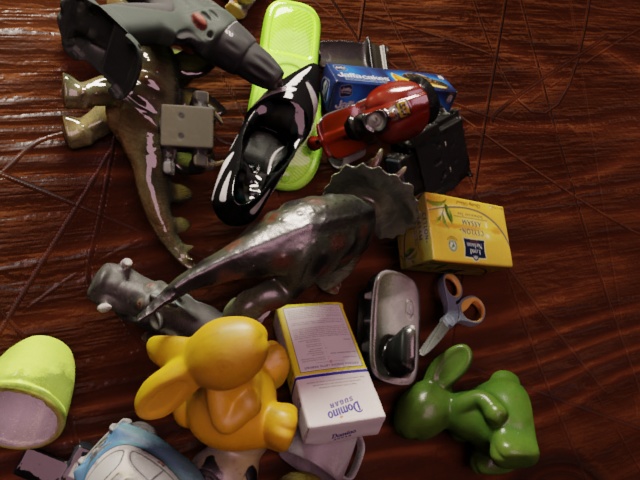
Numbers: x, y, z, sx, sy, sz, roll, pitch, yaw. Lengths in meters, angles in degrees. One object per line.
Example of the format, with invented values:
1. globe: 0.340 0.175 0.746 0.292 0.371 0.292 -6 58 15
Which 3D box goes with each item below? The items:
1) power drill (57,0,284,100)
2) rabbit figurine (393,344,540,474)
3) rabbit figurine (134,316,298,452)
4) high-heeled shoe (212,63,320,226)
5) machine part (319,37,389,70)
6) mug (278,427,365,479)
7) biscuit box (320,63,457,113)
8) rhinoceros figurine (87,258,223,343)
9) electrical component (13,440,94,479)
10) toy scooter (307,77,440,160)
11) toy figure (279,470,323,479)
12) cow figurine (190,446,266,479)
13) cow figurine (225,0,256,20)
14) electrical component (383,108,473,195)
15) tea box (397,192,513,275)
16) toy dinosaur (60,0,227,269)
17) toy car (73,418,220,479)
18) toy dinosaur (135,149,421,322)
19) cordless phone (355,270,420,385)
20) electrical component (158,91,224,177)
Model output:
1. power drill: -0.169 -0.232 0.618 0.232 0.086 0.207 42 45 0
2. rabbit figurine: 0.183 0.219 0.706 0.170 0.121 0.159 6 69 -1
3. rabbit figurine: -0.099 0.132 0.548 0.162 0.173 0.122 5 50 -5
4. high-heeled shoe: -0.058 -0.129 0.656 0.086 0.145 0.248 27 85 -9
5. machine part: 0.048 -0.281 0.842 0.139 0.039 0.084 3 79 -19
6. mug: 0.018 0.239 0.665 0.109 0.081 0.107 39 59 -17
7. biscuit box: 0.102 -0.221 0.818 0.203 0.059 0.063 -1 43 -18
8. rhinoceros figurine: -0.175 0.090 0.626 0.190 0.112 0.073 30 70 -17
9. electrical component: -0.265 0.260 0.581 0.119 0.048 0.075 24 69 -10
10. toy scooter: 0.059 -0.151 0.699 0.135 0.184 0.075 -24 100 -23
11. toy figure: -0.031 0.356 0.603 0.082 0.089 0.180 12 77 31
12. cow figurine: -0.105 0.272 0.611 0.127 0.085 0.195 -1 73 -12
13. cow figurine: -0.157 -0.413 0.796 0.167 0.068 0.098 32 62 -11
14. electrical component: 0.157 -0.118 0.795 0.134 0.058 0.114 -33 117 -23
15. tea box: 0.192 -0.005 0.770 0.169 0.068 0.098 5 73 -36
16. toy dinosaur: -0.225 -0.174 0.690 0.198 0.105 0.471 -4 81 -22
17. toy car: -0.170 0.251 0.519 0.162 0.103 0.109 43 76 8
18. toy dinosaur: -0.007 -0.005 0.625 0.131 0.192 0.405 48 31 9
19. cordless phone: 0.094 0.101 0.664 0.089 0.184 0.146 5 73 2
20. electrical component: -0.153 -0.126 0.647 0.078 0.045 0.102 -6 85 -13
